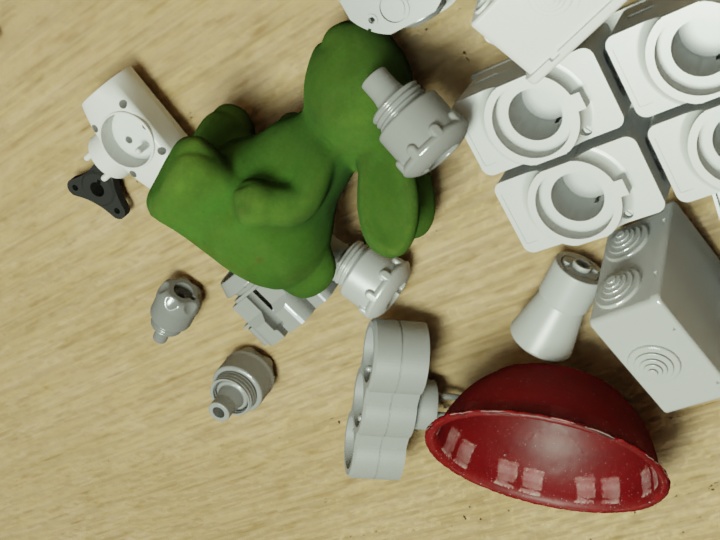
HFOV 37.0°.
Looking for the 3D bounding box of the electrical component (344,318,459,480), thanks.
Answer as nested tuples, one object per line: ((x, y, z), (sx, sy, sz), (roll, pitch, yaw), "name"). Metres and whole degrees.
((0.035, 0.096, 0.780), (0.074, 0.052, 0.138), (5, 126, -9), "electrical component")

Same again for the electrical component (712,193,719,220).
((0.251, -0.001, 0.608), (0.079, 0.063, 0.121), (-12, 112, 30), "electrical component")

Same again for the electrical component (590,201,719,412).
((0.183, 0.024, 0.634), (0.048, 0.099, 0.099), (-25, 118, 38), "electrical component")

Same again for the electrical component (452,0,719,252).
((0.158, -0.088, 0.601), (0.186, 0.060, 0.105), (-20, 110, 33), "electrical component")

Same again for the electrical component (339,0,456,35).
((0.022, -0.178, 0.614), (0.080, 0.051, 0.080), (12, 124, 18), "electrical component")

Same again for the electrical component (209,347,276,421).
((-0.094, 0.091, 0.828), (0.043, 0.062, 0.043), (12, 124, 18), "electrical component")

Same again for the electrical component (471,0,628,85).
((0.106, -0.159, 0.559), (0.048, 0.099, 0.100), (36, 129, -16), "electrical component")

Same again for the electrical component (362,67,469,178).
((0.027, -0.087, 0.610), (0.062, 0.048, 0.048), (49, 128, 6), "electrical component")

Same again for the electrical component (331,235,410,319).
((0.000, 0.000, 0.740), (0.062, 0.048, 0.048), (36, 128, 10), "electrical component")

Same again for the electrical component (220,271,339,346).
((-0.062, 0.012, 0.767), (0.057, 0.058, 0.078), (45, 127, -10), "electrical component")

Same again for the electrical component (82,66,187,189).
((-0.165, -0.090, 0.757), (0.079, 0.044, 0.077), (-31, 104, 33), "electrical component")

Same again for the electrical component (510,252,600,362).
((0.130, 0.021, 0.695), (0.044, 0.044, 0.065), (27, 123, 7), "electrical component")

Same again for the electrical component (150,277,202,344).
((-0.147, 0.035, 0.835), (0.035, 0.035, 0.061), (34, 131, 2), "electrical component")
